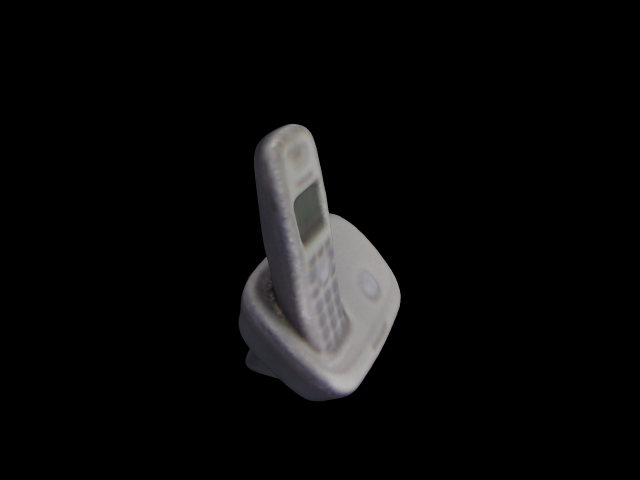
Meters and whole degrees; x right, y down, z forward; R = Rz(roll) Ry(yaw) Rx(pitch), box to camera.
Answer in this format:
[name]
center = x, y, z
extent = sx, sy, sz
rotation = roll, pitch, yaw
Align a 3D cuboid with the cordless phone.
[cordless phone]
center = 0.004, 0.001, 0.400
extent = 0.094, 0.185, 0.148
rotation = 11, 32, 18
